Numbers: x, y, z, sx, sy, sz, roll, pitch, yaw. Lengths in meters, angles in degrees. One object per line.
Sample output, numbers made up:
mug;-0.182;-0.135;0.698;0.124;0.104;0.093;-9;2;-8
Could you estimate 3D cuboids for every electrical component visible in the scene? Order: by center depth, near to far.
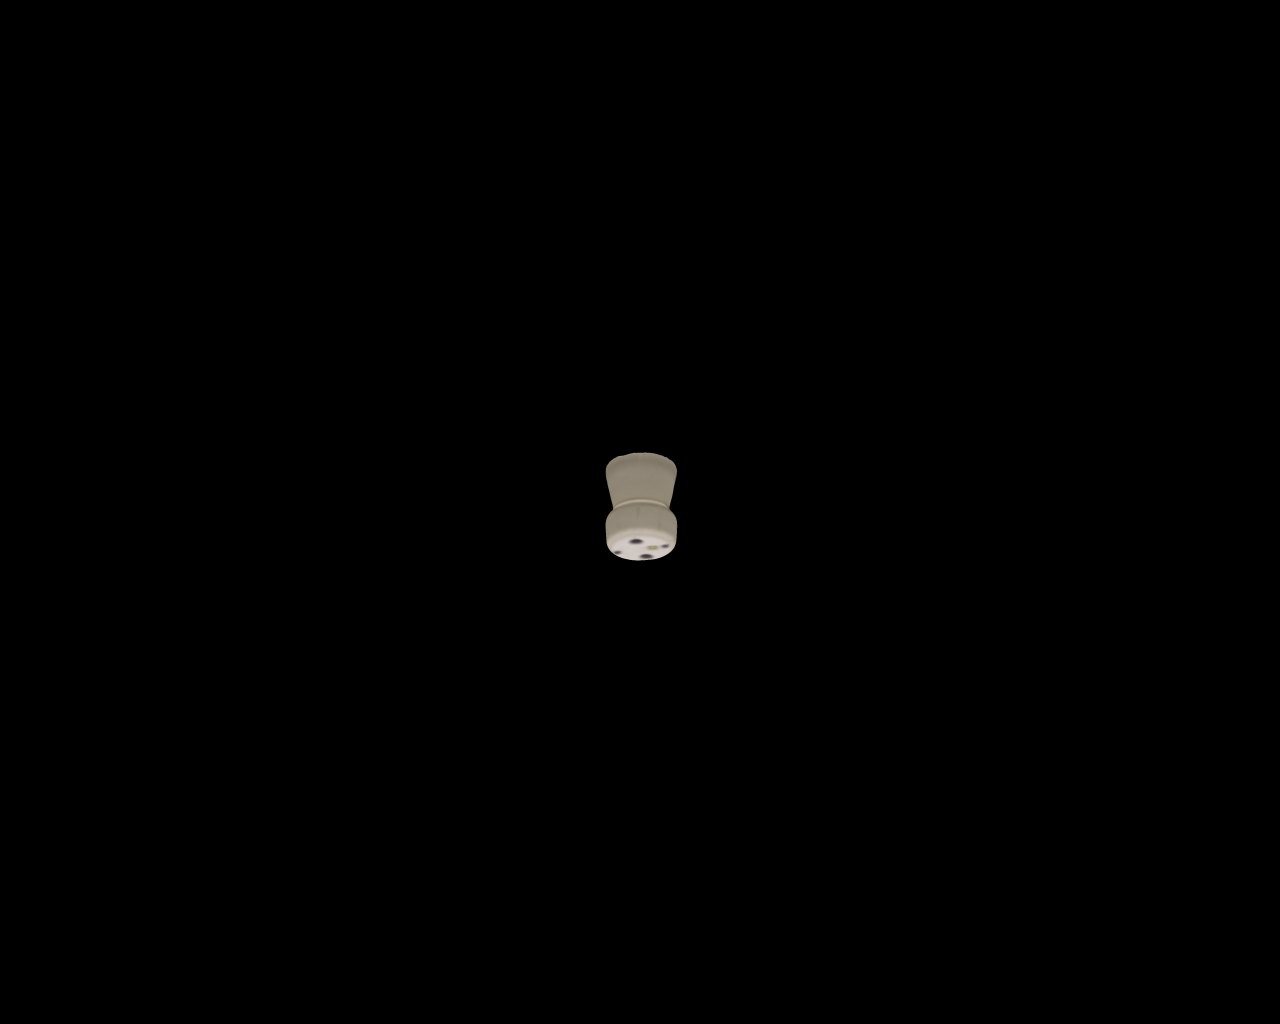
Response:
electrical component;0.001;-0.003;0.650;0.045;0.055;0.044;0;-26;0
